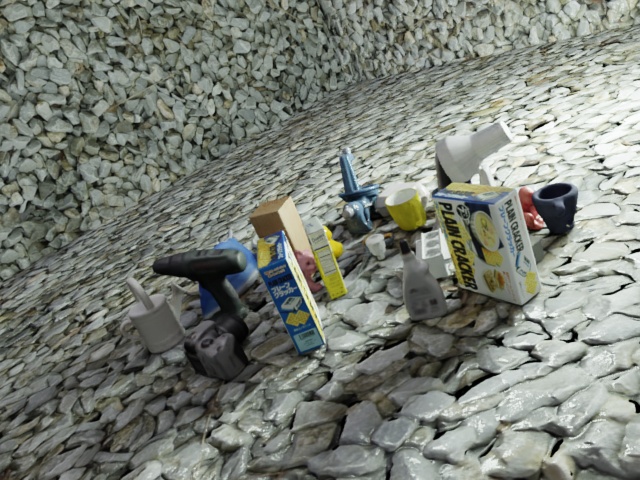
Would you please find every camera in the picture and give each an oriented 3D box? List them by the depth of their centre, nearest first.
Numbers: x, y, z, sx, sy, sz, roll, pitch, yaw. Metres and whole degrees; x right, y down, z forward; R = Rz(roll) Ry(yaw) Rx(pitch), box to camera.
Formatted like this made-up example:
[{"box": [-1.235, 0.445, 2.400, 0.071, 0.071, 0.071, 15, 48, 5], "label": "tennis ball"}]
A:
[{"box": [-0.214, 0.219, 1.245, 0.142, 0.101, 0.137, 0, 32, 44], "label": "camera"}]

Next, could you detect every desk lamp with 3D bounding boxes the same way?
[{"box": [0.405, -0.175, 1.398, 0.202, 0.214, 0.118, -12, 25, 24], "label": "desk lamp"}]

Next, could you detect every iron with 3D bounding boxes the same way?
[{"box": [-0.268, 0.087, 1.543, 0.118, 0.142, 0.259, -10, 26, 29], "label": "iron"}]

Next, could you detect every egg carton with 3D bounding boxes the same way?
[{"box": [0.231, -0.114, 1.617, 0.149, 0.069, 0.107, 0, 32, 44], "label": "egg carton"}]

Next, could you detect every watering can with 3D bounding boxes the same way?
[{"box": [-0.416, 0.171, 1.422, 0.100, 0.194, 0.173, -3, 29, 39], "label": "watering can"}]

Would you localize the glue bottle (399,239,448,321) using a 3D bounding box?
[{"box": [0.186, 0.074, 1.097, 0.078, 0.173, 0.037, -14, 24, 21], "label": "glue bottle"}]

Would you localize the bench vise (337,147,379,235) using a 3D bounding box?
[{"box": [0.104, -0.141, 1.601, 0.121, 0.220, 0.207, -19, 22, 9], "label": "bench vise"}]

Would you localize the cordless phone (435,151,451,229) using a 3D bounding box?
[{"box": [0.306, -0.116, 1.396, 0.094, 0.185, 0.147, -18, 23, 11], "label": "cordless phone"}]

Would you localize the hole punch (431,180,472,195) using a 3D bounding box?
[{"box": [0.354, -0.138, 1.526, 0.109, 0.091, 0.101, -27, 23, -10], "label": "hole punch"}]

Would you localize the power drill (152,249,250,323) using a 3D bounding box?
[{"box": [-0.270, 0.113, 1.396, 0.229, 0.209, 0.075, -17, 23, 15], "label": "power drill"}]

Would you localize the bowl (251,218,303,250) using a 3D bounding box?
[{"box": [-0.111, 0.006, 1.666, 0.167, 0.075, 0.167, -19, 22, 9], "label": "bowl"}]

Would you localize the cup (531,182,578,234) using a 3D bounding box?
[{"box": [0.500, -0.056, 1.195, 0.091, 0.095, 0.118, -15, 23, 18], "label": "cup"}]

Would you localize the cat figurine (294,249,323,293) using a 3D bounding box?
[{"box": [-0.052, 0.080, 1.384, 0.128, 0.118, 0.067, -36, 26, -30], "label": "cat figurine"}]

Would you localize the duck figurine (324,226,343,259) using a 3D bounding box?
[{"box": [0.014, 0.005, 1.532, 0.077, 0.086, 0.104, -22, 22, 3], "label": "duck figurine"}]

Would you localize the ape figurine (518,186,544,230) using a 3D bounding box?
[{"box": [0.465, -0.076, 1.277, 0.078, 0.092, 0.076, -31, 24, -19], "label": "ape figurine"}]
